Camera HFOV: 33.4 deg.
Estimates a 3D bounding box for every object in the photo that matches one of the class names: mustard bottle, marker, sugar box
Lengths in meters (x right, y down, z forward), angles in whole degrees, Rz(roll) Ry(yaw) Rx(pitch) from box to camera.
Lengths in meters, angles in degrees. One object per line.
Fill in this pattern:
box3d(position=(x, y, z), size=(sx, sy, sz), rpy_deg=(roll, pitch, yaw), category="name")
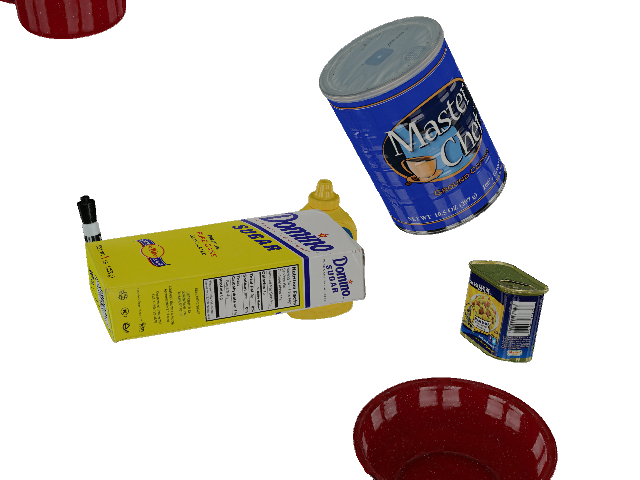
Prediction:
box3d(position=(0.001, 0.010, 1.428), size=(0.096, 0.192, 0.058), rpy_deg=(-5, 26, -18), category="mustard bottle")
box3d(position=(-0.242, 0.010, 1.146), size=(0.020, 0.121, 0.020), rpy_deg=(-6, 21, 2), category="marker")
box3d(position=(-0.067, 0.020, 0.736), size=(0.176, 0.048, 0.093), rpy_deg=(-12, 24, -17), category="sugar box")

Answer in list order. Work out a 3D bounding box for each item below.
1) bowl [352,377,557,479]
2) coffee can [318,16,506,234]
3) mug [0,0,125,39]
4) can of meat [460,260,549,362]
box3d(position=(0.106, 0.180, 0.860), size=(0.162, 0.055, 0.162), rpy_deg=(1, 31, -1), category="bowl")
box3d(position=(0.075, -0.090, 0.845), size=(0.103, 0.140, 0.103), rpy_deg=(-22, 32, 15), category="coffee can")
box3d(position=(-0.201, -0.201, 0.789), size=(0.117, 0.081, 0.093), rpy_deg=(-1, 36, 1), category="mug")
box3d(position=(0.198, 0.077, 1.164), size=(0.057, 0.084, 0.102), rpy_deg=(2, 16, -21), category="can of meat")
